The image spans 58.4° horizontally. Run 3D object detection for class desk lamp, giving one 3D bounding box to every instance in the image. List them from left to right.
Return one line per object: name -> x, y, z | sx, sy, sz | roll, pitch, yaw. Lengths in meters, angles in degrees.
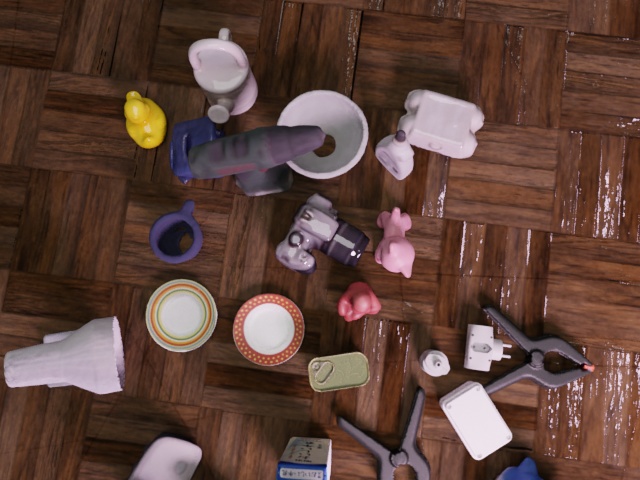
desk lamp -> -0.402, 0.199, 0.951 | 0.203, 0.213, 0.118 | -9, 82, 1

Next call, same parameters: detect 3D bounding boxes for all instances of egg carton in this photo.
egg carton -> 0.223, -0.215, 1.063 | 0.150, 0.069, 0.107 | 16, 83, 4

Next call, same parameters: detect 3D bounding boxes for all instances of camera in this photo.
camera -> 0.009, 0.004, 1.023 | 0.136, 0.101, 0.143 | 30, 84, 6

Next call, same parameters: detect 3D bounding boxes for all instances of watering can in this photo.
watering can -> -0.172, -0.296, 1.022 | 0.101, 0.194, 0.173 | -21, 82, -1

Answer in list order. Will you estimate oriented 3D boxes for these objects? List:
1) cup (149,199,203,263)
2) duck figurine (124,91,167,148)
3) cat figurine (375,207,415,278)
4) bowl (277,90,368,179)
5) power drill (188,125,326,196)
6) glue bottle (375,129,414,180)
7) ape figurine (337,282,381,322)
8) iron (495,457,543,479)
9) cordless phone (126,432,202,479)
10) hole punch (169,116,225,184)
cup -> -0.246, -0.012, 1.035 | 0.091, 0.095, 0.118 | 18, 83, 4
duck figurine -> -0.334, -0.229, 1.072 | 0.077, 0.086, 0.104 | -18, 82, -1
cat figurine -> 0.133, 0.004, 1.011 | 0.067, 0.118, 0.128 | 2, 82, 2
bowl -> 0.004, -0.187, 1.062 | 0.167, 0.075, 0.167 | 0, 82, 2
power drill -> -0.101, -0.139, 0.991 | 0.229, 0.208, 0.075 | -9, 82, 1
glue bottle -> 0.136, -0.159, 1.005 | 0.037, 0.173, 0.078 | -40, 83, -4
ape figurine -> 0.070, 0.110, 1.011 | 0.077, 0.092, 0.076 | 15, 83, 4
iron -> 0.312, 0.493, 0.926 | 0.118, 0.141, 0.258 | 37, 85, 6
cordless phone -> -0.276, 0.398, 0.934 | 0.094, 0.185, 0.148 | 27, 84, 6
hole punch -> -0.230, -0.167, 1.058 | 0.101, 0.091, 0.109 | -3, 82, 2
